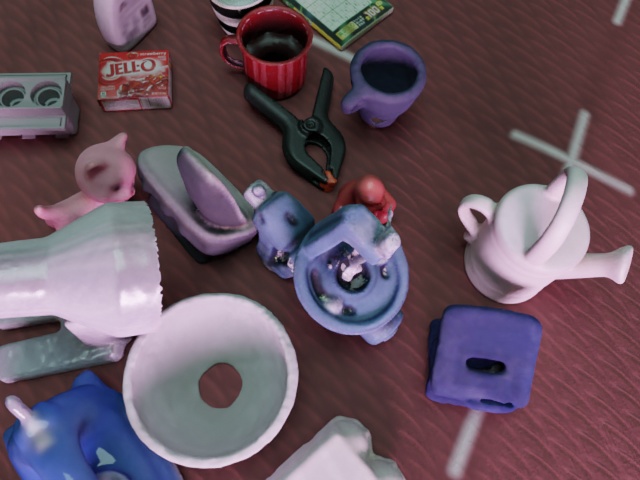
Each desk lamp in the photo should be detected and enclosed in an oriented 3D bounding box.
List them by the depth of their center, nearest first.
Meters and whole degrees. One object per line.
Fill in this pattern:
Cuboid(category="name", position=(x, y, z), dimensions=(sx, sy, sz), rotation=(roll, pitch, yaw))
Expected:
Cuboid(category="desk lamp", position=(-0.234, 0.054, 0.529), dimensions=(0.203, 0.213, 0.118), rotation=(-12, 69, -9))

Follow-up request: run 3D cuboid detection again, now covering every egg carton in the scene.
Cuboid(category="egg carton", position=(0.005, 0.250, 0.545), dimensions=(0.150, 0.069, 0.107), rotation=(-39, 75, -17))

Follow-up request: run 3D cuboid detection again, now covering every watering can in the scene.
Cuboid(category="watering can", position=(0.234, -0.006, 0.598), dimensions=(0.173, 0.194, 0.101), rotation=(6, 68, -2))

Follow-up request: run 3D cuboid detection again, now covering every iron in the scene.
Cuboid(category="iron", position=(-0.181, 0.234, 0.499), dimensions=(0.119, 0.141, 0.258), rotation=(-39, 76, -17))

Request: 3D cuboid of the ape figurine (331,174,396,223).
Cuboid(category="ape figurine", position=(0.051, -0.043, 0.654), dimensions=(0.078, 0.092, 0.076), rotation=(-2, 68, -5))

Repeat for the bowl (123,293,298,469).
Cuboid(category="bowl", position=(-0.106, 0.142, 0.577), dimensions=(0.167, 0.075, 0.167), rotation=(2, 68, -3))

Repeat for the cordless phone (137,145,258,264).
Cuboid(category="cordless phone", position=(-0.133, -0.066, 0.600), dimensions=(0.147, 0.185, 0.094), rotation=(43, 72, 13))

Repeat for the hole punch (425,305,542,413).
Cuboid(category="hole punch", position=(0.170, 0.125, 0.595), dimensions=(0.108, 0.091, 0.101), rotation=(8, 68, 0))

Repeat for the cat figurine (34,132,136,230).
Cuboid(category="cat figurine", position=(-0.249, -0.055, 0.624), dimensions=(0.128, 0.118, 0.067), rotation=(-36, 74, -16))

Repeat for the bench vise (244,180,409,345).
Cuboid(category="bench vise", position=(0.000, 0.012, 0.559), dimensions=(0.207, 0.220, 0.121), rotation=(24, 68, 6))

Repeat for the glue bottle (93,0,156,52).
Cuboid(category="glue bottle", position=(-0.249, -0.312, 0.697), dimensions=(0.037, 0.173, 0.078), rotation=(33, 70, 10))

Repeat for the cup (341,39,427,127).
Cuboid(category="cup", position=(0.069, -0.176, 0.708), dimensions=(0.118, 0.095, 0.091), rotation=(-40, 76, -17))
